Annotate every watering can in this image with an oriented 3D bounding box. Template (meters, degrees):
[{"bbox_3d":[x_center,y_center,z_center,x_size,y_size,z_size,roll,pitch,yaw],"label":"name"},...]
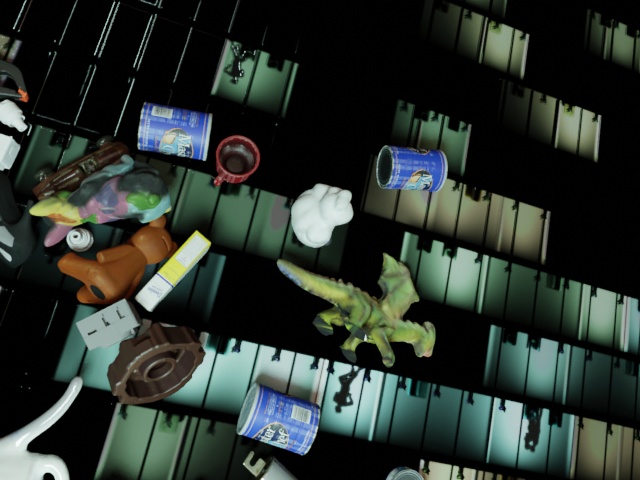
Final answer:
[{"bbox_3d":[-0.550,0.406,0.899,0.224,0.103,0.351,11,77,-13],"label":"watering can"}]

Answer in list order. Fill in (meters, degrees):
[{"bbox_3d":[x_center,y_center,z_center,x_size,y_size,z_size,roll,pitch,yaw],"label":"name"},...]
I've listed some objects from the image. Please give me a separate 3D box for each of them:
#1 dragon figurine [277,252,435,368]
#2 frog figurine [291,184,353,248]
[{"bbox_3d":[0.113,0.129,1.163,0.409,0.120,0.247,49,55,-4],"label":"dragon figurine"},{"bbox_3d":[0.003,-0.056,1.119,0.122,0.158,0.139,18,77,-10],"label":"frog figurine"}]
